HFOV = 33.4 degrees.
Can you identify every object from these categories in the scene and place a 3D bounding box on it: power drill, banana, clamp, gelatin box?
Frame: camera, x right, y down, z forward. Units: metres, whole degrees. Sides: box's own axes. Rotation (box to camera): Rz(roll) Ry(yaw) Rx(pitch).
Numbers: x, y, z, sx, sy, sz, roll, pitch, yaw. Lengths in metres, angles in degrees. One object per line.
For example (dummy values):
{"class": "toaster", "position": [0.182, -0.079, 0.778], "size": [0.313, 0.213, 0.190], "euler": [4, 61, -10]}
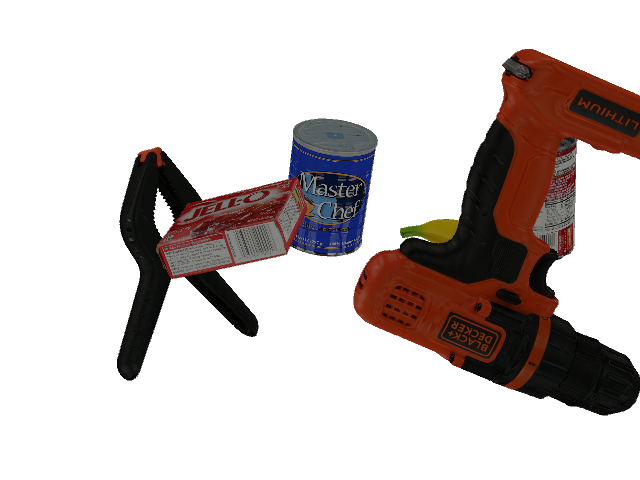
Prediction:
{"class": "power drill", "position": [0.135, -0.001, 0.615], "size": [0.184, 0.188, 0.057], "euler": [22, 13, -10]}
{"class": "banana", "position": [0.165, 0.023, 1.104], "size": [0.069, 0.037, 0.198], "euler": [-35, 39, -13]}
{"class": "clamp", "position": [-0.133, 0.017, 1.016], "size": [0.036, 0.210, 0.164], "euler": [-7, 0, 44]}
{"class": "gelatin box", "position": [-0.060, -0.009, 0.734], "size": [0.089, 0.030, 0.073], "euler": [-12, 22, 17]}

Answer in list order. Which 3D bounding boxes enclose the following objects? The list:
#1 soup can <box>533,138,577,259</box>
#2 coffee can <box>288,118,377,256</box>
{"class": "soup can", "position": [0.183, -0.040, 0.906], "size": [0.068, 0.102, 0.068], "euler": [-5, 25, 2]}
{"class": "coffee can", "position": [0.010, -0.066, 1.309], "size": [0.102, 0.140, 0.103], "euler": [6, 27, -3]}
